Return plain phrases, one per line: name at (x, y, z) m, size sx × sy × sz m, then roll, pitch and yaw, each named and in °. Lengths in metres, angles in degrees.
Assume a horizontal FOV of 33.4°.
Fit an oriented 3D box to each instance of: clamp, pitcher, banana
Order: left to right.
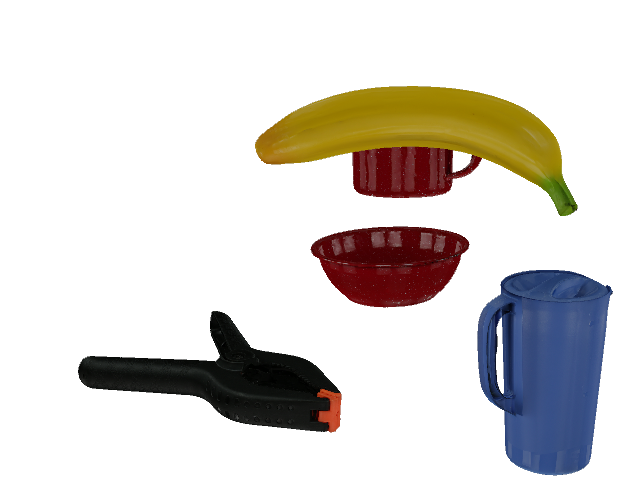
clamp at (-0.065, 0.105, 0.861) m, size 0.210 × 0.036 × 0.164 m, roll 11°, pitch 20°, yaw 29°
banana at (0.062, -0.065, 0.653) m, size 0.198 × 0.069 × 0.037 m, roll 9°, pitch -36°, yaw 8°
pitcher at (0.280, 0.166, 1.337) m, size 0.149 × 0.243 × 0.144 m, roll 5°, pitch 15°, yaw 19°

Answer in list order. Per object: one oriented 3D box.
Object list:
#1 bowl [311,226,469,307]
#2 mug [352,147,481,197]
bowl at (0.072, 0.029, 1.089) m, size 0.162 × 0.055 × 0.162 m, roll -3°, pitch 13°, yaw 1°
mug at (0.078, -0.079, 0.863) m, size 0.117 × 0.081 × 0.093 m, roll 4°, pitch 11°, yaw 27°
